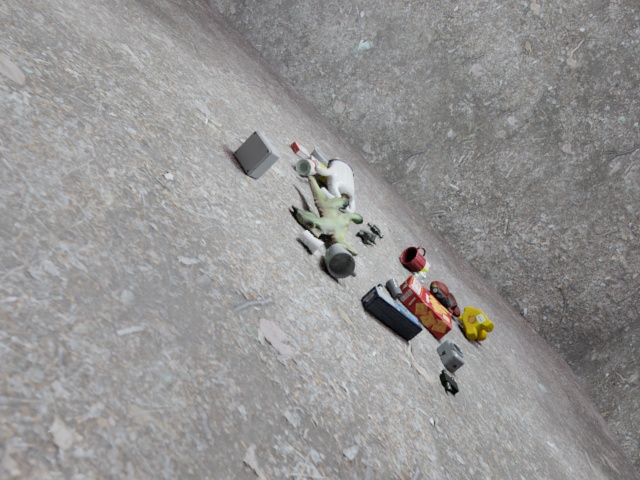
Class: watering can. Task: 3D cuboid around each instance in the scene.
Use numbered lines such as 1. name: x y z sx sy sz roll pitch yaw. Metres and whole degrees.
1. watering can: 0.069 -0.254 2.131 0.103 0.230 0.341 -18 -42 21

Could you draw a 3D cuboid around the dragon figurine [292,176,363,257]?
1. dragon figurine: 0.005 -0.086 1.699 0.242 0.120 0.417 6 38 -53
